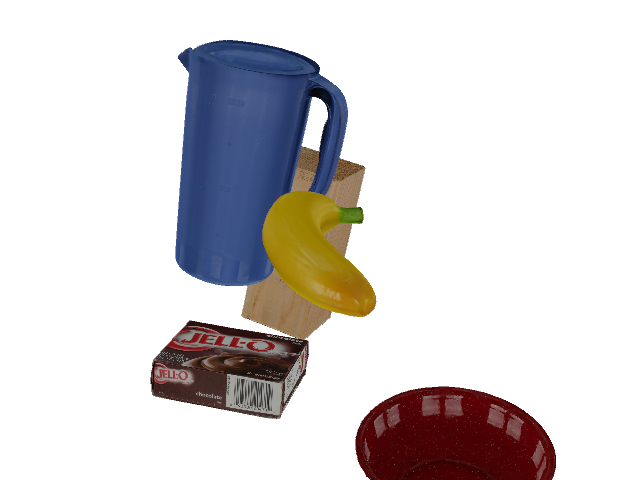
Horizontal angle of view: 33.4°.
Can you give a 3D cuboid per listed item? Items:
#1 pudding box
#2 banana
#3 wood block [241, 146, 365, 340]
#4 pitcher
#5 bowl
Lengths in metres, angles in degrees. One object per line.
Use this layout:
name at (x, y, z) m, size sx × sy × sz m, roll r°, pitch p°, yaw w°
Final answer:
pudding box at (-0.074, 0.106, 0.897) m, size 0.113 × 0.039 × 0.090 m, roll 10°, pitch 20°, yaw 10°
banana at (-0.003, 0.000, 0.679) m, size 0.069 × 0.037 × 0.198 m, roll 0°, pitch 19°, yaw 0°
wood block at (-0.022, 0.001, 1.300) m, size 0.090 × 0.206 × 0.090 m, roll 19°, pitch 22°, yaw 16°
pitcher at (-0.075, -0.077, 1.108) m, size 0.144 × 0.243 × 0.149 m, roll -1°, pitch 24°, yaw -26°
bowl at (0.108, 0.189, 0.876) m, size 0.162 × 0.055 × 0.162 m, roll 1°, pitch 30°, yaw 0°
